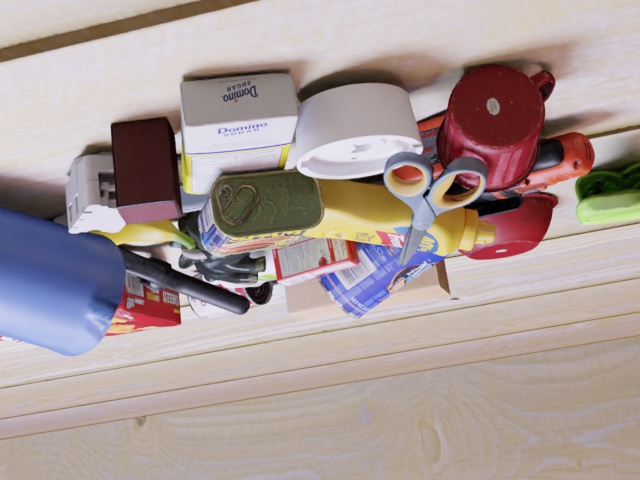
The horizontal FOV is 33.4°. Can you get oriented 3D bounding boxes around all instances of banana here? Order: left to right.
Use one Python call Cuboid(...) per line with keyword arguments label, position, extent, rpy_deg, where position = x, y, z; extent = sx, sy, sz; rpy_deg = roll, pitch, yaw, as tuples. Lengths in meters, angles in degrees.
Cuboid(label="banana", position=(-0.224, 0.001, 1.165), extent=(0.198, 0.069, 0.037), rpy_deg=(-11, -154, 40))

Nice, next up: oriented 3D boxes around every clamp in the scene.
Cuboid(label="clamp", position=(-0.207, 0.041, 1.325), extent=(0.165, 0.036, 0.209), rpy_deg=(14, 172, 42))
Cuboid(label="clamp", position=(0.144, -0.031, 1.284), extent=(0.172, 0.039, 0.120), rpy_deg=(-19, 162, 38))

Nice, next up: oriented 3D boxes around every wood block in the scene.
Cuboid(label="wood block", position=(0.061, 0.045, 1.435), extent=(0.206, 0.091, 0.090), rpy_deg=(-12, 166, 14))

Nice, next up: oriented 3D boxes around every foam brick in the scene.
Cuboid(label="foam brick", position=(-0.151, -0.060, 0.927), extent=(0.051, 0.078, 0.053), rpy_deg=(-7, 164, -1))

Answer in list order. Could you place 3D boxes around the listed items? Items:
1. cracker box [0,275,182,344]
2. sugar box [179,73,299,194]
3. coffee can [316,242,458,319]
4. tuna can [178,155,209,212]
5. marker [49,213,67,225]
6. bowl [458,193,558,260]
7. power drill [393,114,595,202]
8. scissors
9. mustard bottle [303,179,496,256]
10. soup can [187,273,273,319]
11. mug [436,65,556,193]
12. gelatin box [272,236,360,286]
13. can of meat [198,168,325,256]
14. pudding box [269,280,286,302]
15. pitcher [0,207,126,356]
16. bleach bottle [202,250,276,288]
Cuboid(label="cracker box", position=(-0.321, 0.095, 1.460), extent=(0.214, 0.072, 0.164), rpy_deg=(-12, 165, 18))
Cuboid(label="sugar box", position=(-0.073, -0.089, 0.921), extent=(0.093, 0.048, 0.176), rpy_deg=(-7, 163, -9))
Cuboid(label="coffee can", position=(0.069, 0.005, 1.164), extent=(0.140, 0.103, 0.102), rpy_deg=(-36, 158, 15))
Cuboid(label="tuna can", position=(-0.132, -0.055, 1.046), extent=(0.086, 0.034, 0.086), rpy_deg=(-8, 166, -2))
Cuboid(label="marker", position=(-0.318, -0.005, 1.169), extent=(0.121, 0.020, 0.020), rpy_deg=(-16, 164, 29))
Cuboid(label="bowl", position=(0.232, -0.012, 1.382), extent=(0.162, 0.055, 0.162), rpy_deg=(-7, 166, -2))
Cuboid(label="power drill", position=(0.154, -0.078, 1.074), extent=(0.187, 0.057, 0.185), rpy_deg=(4, 165, -45))
Cuboid(label="scissors", position=(0.078, -0.028, 0.962), extent=(0.096, 0.016, 0.202), rpy_deg=(18, 151, -16))
Cuboid(label="mustard bottle", position=(0.078, -0.021, 1.052), extent=(0.191, 0.058, 0.096), rpy_deg=(8, 164, -1))
Cuboid(label="soup can", position=(-0.124, 0.067, 1.469), extent=(0.102, 0.068, 0.068), rpy_deg=(-16, 164, 33))
Cuboid(label="mug", position=(0.158, -0.105, 0.922), extent=(0.117, 0.093, 0.081), rpy_deg=(-36, 163, -9))
Cuboid(label="gelatin box", position=(-0.007, 0.001, 1.125), extent=(0.089, 0.073, 0.030), rpy_deg=(-17, 162, 19))
Cuboid(label="can of meat", position=(-0.057, -0.023, 0.975), extent=(0.102, 0.057, 0.084), rpy_deg=(-7, 168, -18))
Cuboid(label="pudding box", position=(-0.062, 0.060, 1.537), extent=(0.090, 0.039, 0.113), rpy_deg=(-18, 165, 32))
Cuboid(label="pitcher", position=(-0.328, 0.025, 1.052), extent=(0.149, 0.145, 0.242), rpy_deg=(-30, 147, 27))
Cuboid(label="bleach bottle", position=(-0.048, 0.018, 1.332), extent=(0.251, 0.068, 0.102), rpy_deg=(-14, 164, 32))
